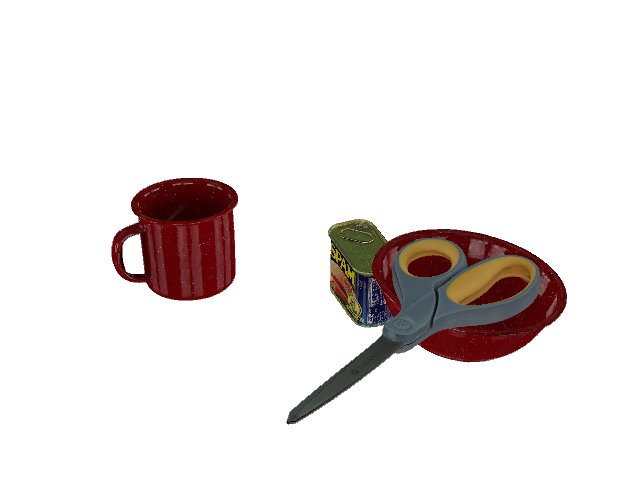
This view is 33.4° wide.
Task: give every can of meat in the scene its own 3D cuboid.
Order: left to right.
[{"bbox_3d":[0.048,0.039,1.224,0.057,0.084,0.102,-14,38,-18],"label":"can of meat"}]

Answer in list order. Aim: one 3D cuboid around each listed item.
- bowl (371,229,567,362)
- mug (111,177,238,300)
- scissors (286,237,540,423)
[{"bbox_3d":[0.120,0.053,0.889,0.162,0.055,0.162,5,29,-3],"label":"bowl"},{"bbox_3d":[-0.127,0.003,0.937,0.117,0.081,0.093,-18,32,-29],"label":"mug"},{"bbox_3d":[0.039,0.042,0.605,0.201,0.016,0.096,-20,34,-31],"label":"scissors"}]
